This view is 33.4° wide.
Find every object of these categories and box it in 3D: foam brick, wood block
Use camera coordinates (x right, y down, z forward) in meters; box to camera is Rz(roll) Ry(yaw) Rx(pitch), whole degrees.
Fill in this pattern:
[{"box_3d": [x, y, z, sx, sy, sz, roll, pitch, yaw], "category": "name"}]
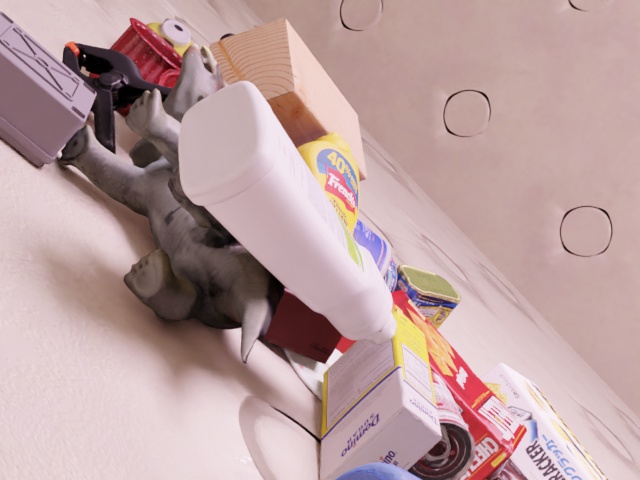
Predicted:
[{"box_3d": [-0.018, 0.066, 0.949, 0.078, 0.053, 0.051, 26, 18, -15], "category": "foam brick"}, {"box_3d": [-0.030, -0.134, 1.144, 0.206, 0.090, 0.091, 44, 35, -58], "category": "wood block"}]

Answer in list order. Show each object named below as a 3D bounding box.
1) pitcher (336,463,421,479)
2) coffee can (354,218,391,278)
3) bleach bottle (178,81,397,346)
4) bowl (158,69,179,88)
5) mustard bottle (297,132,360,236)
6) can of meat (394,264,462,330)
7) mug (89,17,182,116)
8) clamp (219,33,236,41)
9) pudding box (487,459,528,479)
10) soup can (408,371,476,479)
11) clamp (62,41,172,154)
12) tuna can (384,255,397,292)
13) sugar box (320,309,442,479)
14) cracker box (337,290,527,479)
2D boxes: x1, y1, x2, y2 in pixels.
[{"box_3d": [0.096, 0.224, 0.633, 0.242, 0.145, 0.149, 36, -20, -24], "category": "pitcher"}, {"box_3d": [-0.008, 0.001, 1.146, 0.140, 0.103, 0.103, 40, 12, -22], "category": "coffee can"}, {"box_3d": [-0.008, 0.004, 0.777, 0.250, 0.068, 0.102, 52, 18, -40], "category": "bleach bottle"}, {"box_3d": [-0.110, -0.110, 1.124, 0.162, 0.055, 0.162, -15, 90, -73], "category": "bowl"}, {"box_3d": [0.001, -0.039, 1.029, 0.096, 0.058, 0.191, 51, 32, -32], "category": "mustard bottle"}, {"box_3d": [0.109, 0.081, 1.276, 0.101, 0.084, 0.057, 15, 29, -44], "category": "can of meat"}, {"box_3d": [-0.193, -0.178, 1.187, 0.117, 0.081, 0.093, 44, 11, -1], "category": "mug"}, {"box_3d": [-0.100, -0.146, 1.349, 0.164, 0.036, 0.210, 54, 32, -30], "category": "clamp"}, {"box_3d": [0.210, 0.280, 1.072, 0.113, 0.039, 0.090, 47, 11, 12], "category": "pudding box"}, {"box_3d": [0.098, 0.171, 0.989, 0.068, 0.068, 0.102, 40, 11, -21], "category": "soup can"}, {"box_3d": [-0.206, -0.138, 1.039, 0.172, 0.039, 0.120, 31, 45, 28], "category": "clamp"}, {"box_3d": [0.044, 0.041, 1.235, 0.086, 0.086, 0.033, 49, 13, 21], "category": "tuna can"}, {"box_3d": [0.045, 0.130, 0.849, 0.048, 0.093, 0.176, 40, 17, -15], "category": "sugar box"}, {"box_3d": [0.119, 0.152, 1.132, 0.214, 0.072, 0.164, 47, 11, 12], "category": "cracker box"}]
